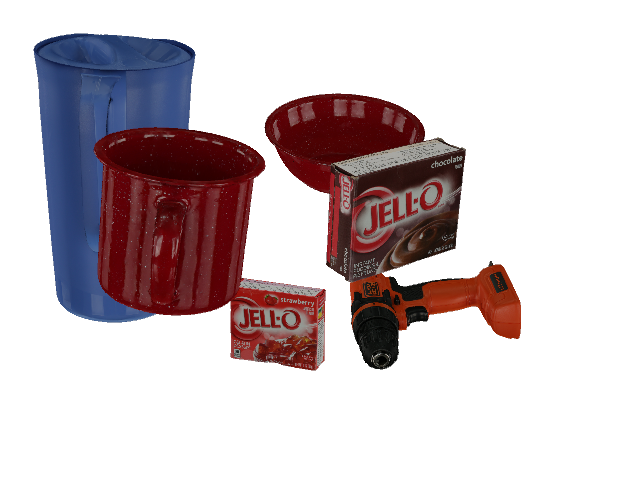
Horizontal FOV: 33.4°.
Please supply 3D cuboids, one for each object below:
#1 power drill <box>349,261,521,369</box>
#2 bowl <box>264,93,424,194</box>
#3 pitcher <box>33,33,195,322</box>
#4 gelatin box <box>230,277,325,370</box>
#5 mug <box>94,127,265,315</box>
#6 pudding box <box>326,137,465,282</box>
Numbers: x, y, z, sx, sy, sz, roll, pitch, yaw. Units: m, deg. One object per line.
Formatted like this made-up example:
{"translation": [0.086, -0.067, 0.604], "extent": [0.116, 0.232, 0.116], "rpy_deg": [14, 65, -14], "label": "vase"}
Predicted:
{"translation": [0.127, 0.082, 1.207], "extent": [0.187, 0.057, 0.184], "rpy_deg": [-3, 27, -1], "label": "power drill"}
{"translation": [0.023, -0.091, 1.085], "extent": [0.162, 0.055, 0.162], "rpy_deg": [2, 32, -1], "label": "bowl"}
{"translation": [-0.180, -0.051, 0.929], "extent": [0.145, 0.243, 0.148], "rpy_deg": [23, 29, 38], "label": "pitcher"}
{"translation": [-0.041, 0.078, 1.001], "extent": [0.089, 0.073, 0.030], "rpy_deg": [7, 17, 18], "label": "gelatin box"}
{"translation": [-0.080, -0.006, 0.585], "extent": [0.093, 0.081, 0.117], "rpy_deg": [5, 22, -8], "label": "mug"}
{"translation": [0.059, -0.026, 0.842], "extent": [0.113, 0.090, 0.039], "rpy_deg": [-18, 34, -33], "label": "pudding box"}
